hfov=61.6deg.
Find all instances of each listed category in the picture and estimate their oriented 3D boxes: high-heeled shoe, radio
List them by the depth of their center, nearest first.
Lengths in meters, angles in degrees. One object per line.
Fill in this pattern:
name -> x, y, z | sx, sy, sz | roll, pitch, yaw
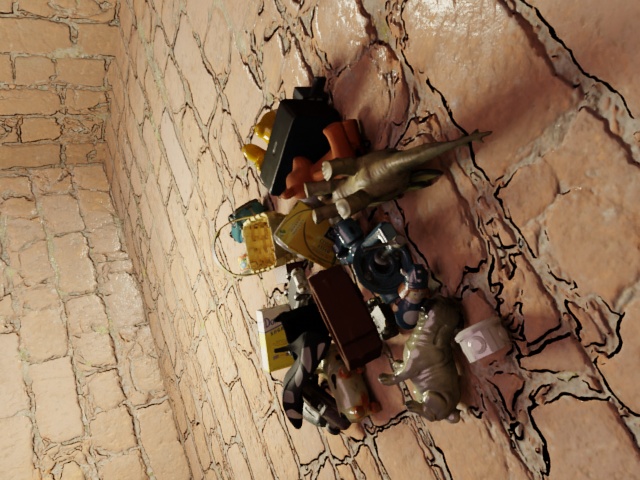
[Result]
radio -> -0.048, -0.212, 1.248 | 0.073, 0.131, 0.229 | 59, 143, 33
high-heeled shoe -> -0.022, 0.331, 1.270 | 0.086, 0.145, 0.248 | -79, -22, -71

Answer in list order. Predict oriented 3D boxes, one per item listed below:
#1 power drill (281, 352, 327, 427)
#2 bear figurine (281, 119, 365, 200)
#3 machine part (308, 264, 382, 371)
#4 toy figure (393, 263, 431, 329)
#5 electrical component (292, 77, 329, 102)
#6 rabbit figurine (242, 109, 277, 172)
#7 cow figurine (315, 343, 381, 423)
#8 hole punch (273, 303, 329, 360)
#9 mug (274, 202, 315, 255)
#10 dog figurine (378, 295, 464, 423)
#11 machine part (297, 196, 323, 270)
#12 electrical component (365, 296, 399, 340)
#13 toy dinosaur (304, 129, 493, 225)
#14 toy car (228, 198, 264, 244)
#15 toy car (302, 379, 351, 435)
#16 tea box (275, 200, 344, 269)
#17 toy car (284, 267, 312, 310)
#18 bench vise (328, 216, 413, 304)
power drill -> -0.046, 0.385, 1.449 | 0.232, 0.086, 0.207 | 22, 112, 53
bear figurine -> -0.002, -0.166, 1.154 | 0.196, 0.120, 0.131 | -14, 100, 31
machine part -> 0.055, 0.165, 1.144 | 0.200, 0.087, 0.201 | 79, 167, -67
toy figure -> 0.176, 0.107, 1.010 | 0.058, 0.064, 0.154 | 48, 151, 36
electrical component -> -0.023, -0.327, 1.232 | 0.048, 0.075, 0.119 | 54, 144, 36
rabbit figurine -> -0.103, -0.226, 1.343 | 0.122, 0.162, 0.173 | 46, 154, 27
cow figurine -> 0.054, 0.335, 1.272 | 0.127, 0.085, 0.195 | -48, 58, 45
hole punch -> -0.033, 0.230, 1.348 | 0.116, 0.142, 0.092 | -111, 4, -45
mug -> -0.052, -0.033, 1.212 | 0.081, 0.109, 0.107 | 40, 107, 23
dog figurine -> 0.221, 0.213, 0.962 | 0.172, 0.121, 0.190 | 35, 115, 8
machine part -> -0.018, -0.042, 1.293 | 0.079, 0.079, 0.243 | 30, 122, 53
electrical component -> 0.126, 0.165, 1.140 | 0.078, 0.045, 0.102 | -52, 54, 49
toy dinosaur -> 0.103, -0.111, 0.949 | 0.471, 0.198, 0.105 | -9, 99, 69
toy car -> -0.205, -0.036, 1.586 | 0.103, 0.109, 0.161 | 45, 146, 20
toy car -> -0.007, 0.395, 1.328 | 0.202, 0.053, 0.089 | 35, 110, 14
tea box -> -0.002, -0.004, 1.168 | 0.098, 0.169, 0.068 | -56, 40, 6
toy car -> -0.055, 0.134, 1.384 | 0.201, 0.056, 0.073 | 104, 146, -63
bench vise -> 0.106, 0.014, 1.044 | 0.223, 0.129, 0.240 | 65, 164, 11
